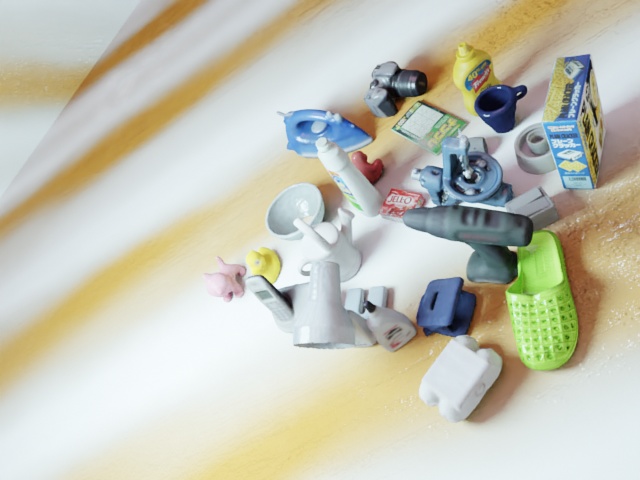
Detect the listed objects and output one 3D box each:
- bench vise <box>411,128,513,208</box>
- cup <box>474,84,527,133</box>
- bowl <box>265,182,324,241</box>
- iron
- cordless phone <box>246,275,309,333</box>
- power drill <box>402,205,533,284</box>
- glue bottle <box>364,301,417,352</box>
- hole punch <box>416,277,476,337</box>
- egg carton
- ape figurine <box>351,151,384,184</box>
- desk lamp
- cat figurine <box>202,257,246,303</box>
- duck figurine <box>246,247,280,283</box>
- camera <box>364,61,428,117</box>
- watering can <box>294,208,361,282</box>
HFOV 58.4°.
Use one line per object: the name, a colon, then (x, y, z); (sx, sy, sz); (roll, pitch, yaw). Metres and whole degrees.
bench vise: (0.274, -0.135, 1.186); (0.206, 0.220, 0.121); (-9, 55, 30)
cup: (0.415, -0.293, 1.286); (0.117, 0.095, 0.091); (-27, 48, 17)
bowl: (-0.051, -0.060, 1.458); (0.167, 0.075, 0.167); (-18, 52, 24)
iron: (0.006, -0.307, 1.543); (0.257, 0.142, 0.119); (4, 63, 36)
cordless phone: (-0.067, 0.127, 1.262); (0.147, 0.186, 0.094); (-17, 52, 24)
power drill: (0.293, 0.004, 1.085); (0.228, 0.209, 0.076); (0, 60, 34)
glue bottle: (0.125, 0.160, 1.116); (0.078, 0.174, 0.037); (-41, 46, 3)
hole punch: (0.238, 0.129, 1.118); (0.100, 0.091, 0.109); (5, 63, 36)
egg carton: (0.255, 0.251, 1.037); (0.107, 0.070, 0.150); (31, 80, 43)
ape figurine: (0.109, -0.187, 1.424); (0.077, 0.092, 0.076); (17, 70, 40)
desk lamp: (0.038, 0.148, 1.156); (0.117, 0.214, 0.203); (-9, 56, 30)
cat figurine: (-0.249, 0.101, 1.452); (0.067, 0.118, 0.127); (-20, 50, 22)
duck figurine: (-0.151, 0.056, 1.439); (0.077, 0.086, 0.104); (-20, 51, 22)
camera: (0.201, -0.407, 1.508); (0.136, 0.101, 0.143); (15, 69, 40)
watering can: (0.011, 0.004, 1.288); (0.100, 0.195, 0.173); (13, 68, 40)
